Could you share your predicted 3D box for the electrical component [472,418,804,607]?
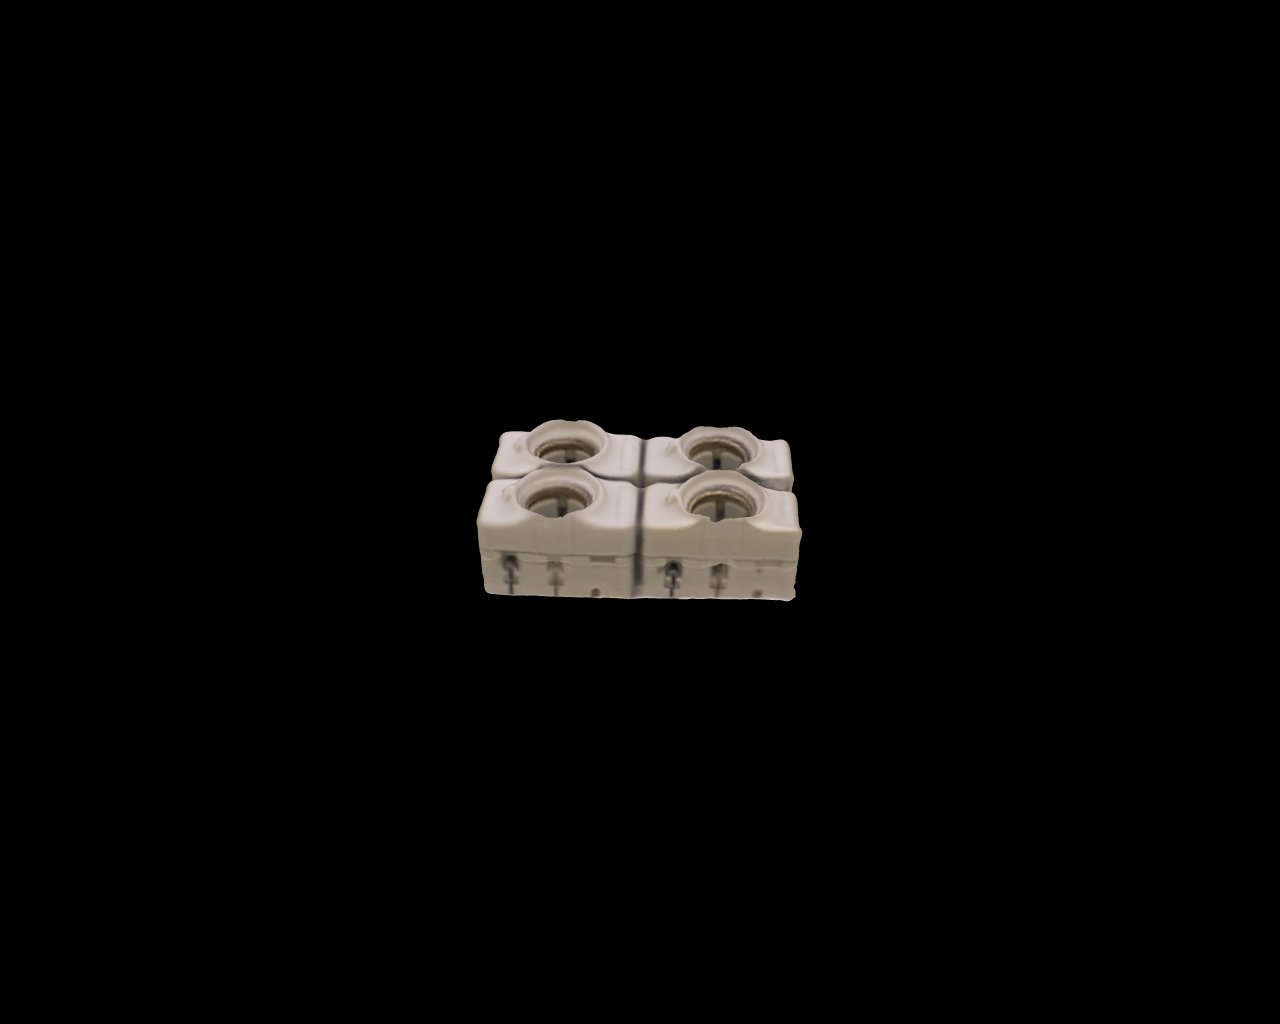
[{"bbox_3d":[0.001,-0.003,0.650,0.186,0.060,0.106,2,36,2],"label":"electrical component"}]
